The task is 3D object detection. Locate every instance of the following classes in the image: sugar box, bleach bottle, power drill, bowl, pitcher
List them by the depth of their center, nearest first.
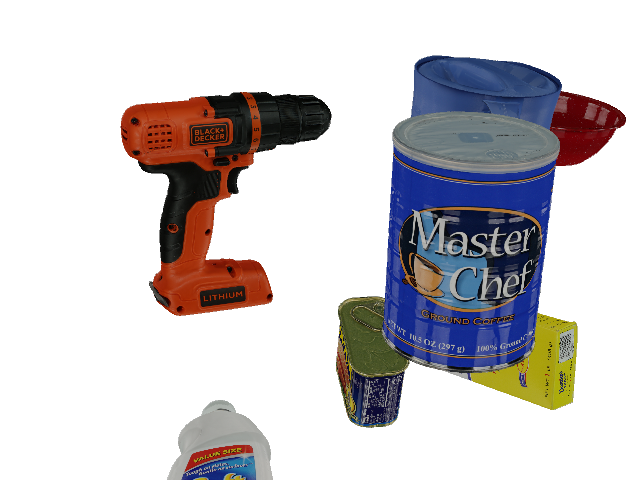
[{"bbox_3d":[-0.085,0.208,0.819,0.102,0.068,0.251,-3,27,-4],"label":"bleach bottle"},{"bbox_3d":[-0.079,-0.035,0.924,0.184,0.188,0.057,-7,21,-21],"label":"power drill"},{"bbox_3d":[0.139,-0.042,0.998,0.145,0.243,0.148,24,30,34],"label":"pitcher"},{"bbox_3d":[0.253,-0.124,1.188,0.162,0.055,0.162,5,23,-2],"label":"bowl"},{"bbox_3d":[0.201,0.119,1.197,0.048,0.093,0.177,-11,17,-43],"label":"sugar box"}]

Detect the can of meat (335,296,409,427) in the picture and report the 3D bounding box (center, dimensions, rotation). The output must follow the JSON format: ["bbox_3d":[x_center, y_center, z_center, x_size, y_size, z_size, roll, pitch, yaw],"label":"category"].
[{"bbox_3d":[0.048,0.120,1.044,0.057,0.084,0.102,-4,42,-8],"label":"can of meat"}]

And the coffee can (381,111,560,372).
[{"bbox_3d":[0.094,-0.001,0.684,0.103,0.140,0.103,1,23,-1],"label":"coffee can"}]
